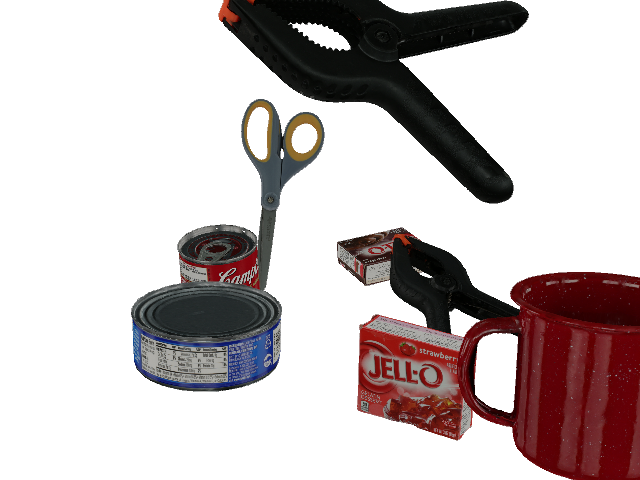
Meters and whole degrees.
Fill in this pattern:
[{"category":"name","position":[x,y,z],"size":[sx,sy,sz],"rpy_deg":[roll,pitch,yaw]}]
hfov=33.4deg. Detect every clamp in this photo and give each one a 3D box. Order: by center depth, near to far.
[{"category":"clamp","position":[0.038,-0.110,0.675],"size":[0.209,0.164,0.036],"rpy_deg":[12,-34,-13]},{"category":"clamp","position":[0.130,0.054,1.034],"size":[0.120,0.039,0.171],"rpy_deg":[-4,44,-27]}]

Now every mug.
[{"category":"mug","position":[0.125,0.066,0.523],"size":[0.117,0.081,0.093],"rpy_deg":[1,14,-1]}]

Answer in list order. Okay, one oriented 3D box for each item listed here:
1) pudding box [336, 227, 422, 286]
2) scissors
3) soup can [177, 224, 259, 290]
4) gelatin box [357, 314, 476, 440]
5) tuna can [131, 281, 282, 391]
[{"category":"pudding box","position":[0.092,0.022,1.529],"size":[0.113,0.039,0.090],"rpy_deg":[-15,26,-21]},{"category":"scissors","position":[-0.034,-0.051,1.106],"size":[0.096,0.202,0.016],"rpy_deg":[-8,-8,-8]},{"category":"soup can","position":[-0.086,0.047,0.923],"size":[0.068,0.102,0.068],"rpy_deg":[-2,27,1]},{"category":"gelatin box","position":[0.071,0.103,0.806],"size":[0.089,0.073,0.030],"rpy_deg":[13,23,28]},{"category":"tuna can","position":[-0.065,0.054,0.613],"size":[0.086,0.034,0.086],"rpy_deg":[1,18,-1]}]
